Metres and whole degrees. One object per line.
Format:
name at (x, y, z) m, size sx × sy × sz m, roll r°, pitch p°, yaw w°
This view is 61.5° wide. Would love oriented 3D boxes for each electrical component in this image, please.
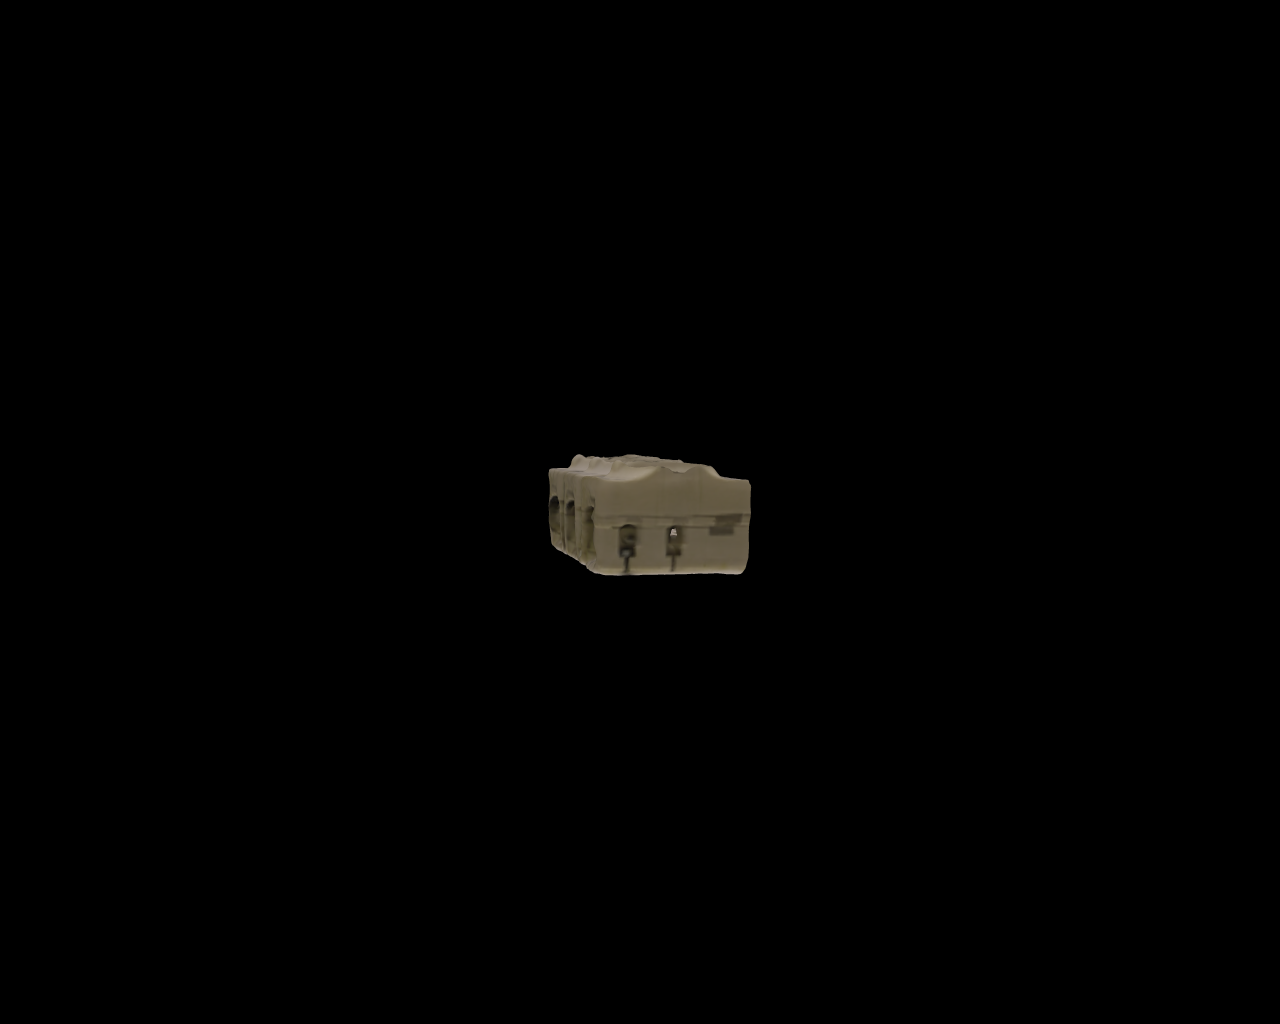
electrical component at (0.001, -0.003, 0.650) m, size 0.089 × 0.061 × 0.150 m, roll -1°, pitch 5°, yaw -15°
